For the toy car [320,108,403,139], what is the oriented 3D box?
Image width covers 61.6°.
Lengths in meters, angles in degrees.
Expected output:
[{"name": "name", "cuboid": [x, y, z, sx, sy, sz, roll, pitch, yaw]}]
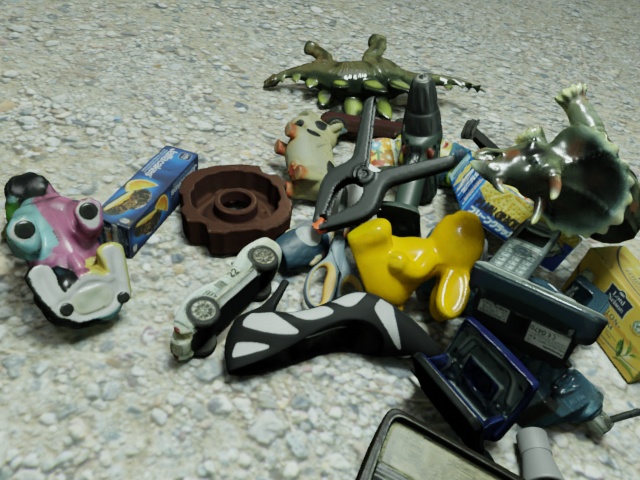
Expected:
[{"name": "toy car", "cuboid": [0.099, -0.215, 1.048, 0.202, 0.053, 0.089, 8, 22, -6]}]

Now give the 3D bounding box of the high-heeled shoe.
[{"name": "high-heeled shoe", "cuboid": [0.015, 0.133, 0.644, 0.249, 0.086, 0.145, 20, 53, 8]}]

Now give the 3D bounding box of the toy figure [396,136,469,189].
[{"name": "toy figure", "cuboid": [0.216, -0.140, 0.973, 0.180, 0.089, 0.082, 26, 10, 2]}]

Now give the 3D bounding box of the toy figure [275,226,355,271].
[{"name": "toy figure", "cuboid": [-0.001, -0.001, 0.796, 0.154, 0.058, 0.064, -25, 92, -35]}]

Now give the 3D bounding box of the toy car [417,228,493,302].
[{"name": "toy car", "cuboid": [0.205, 0.020, 0.783, 0.109, 0.102, 0.162, 17, 45, 4]}]

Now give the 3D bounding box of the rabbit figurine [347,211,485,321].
[{"name": "rabbit figurine", "cuboid": [0.136, 0.027, 0.692, 0.173, 0.122, 0.162, -23, 77, 0]}]

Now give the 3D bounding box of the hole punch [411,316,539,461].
[{"name": "hole punch", "cuboid": [0.170, 0.163, 0.601, 0.092, 0.115, 0.142, -35, 54, -13]}]

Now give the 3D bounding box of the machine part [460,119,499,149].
[{"name": "machine part", "cuboid": [0.291, -0.150, 0.905, 0.138, 0.039, 0.084, 33, 12, -28]}]

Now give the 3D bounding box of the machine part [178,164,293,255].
[{"name": "machine part", "cuboid": [-0.128, -0.048, 0.818, 0.179, 0.056, 0.179, 5, 42, -5]}]

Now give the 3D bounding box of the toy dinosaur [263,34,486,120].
[{"name": "toy dinosaur", "cuboid": [0.113, -0.344, 1.159, 0.472, 0.105, 0.199, -7, 52, -6]}]

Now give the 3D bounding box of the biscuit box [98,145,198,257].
[{"name": "biscuit box", "cuboid": [-0.253, -0.065, 0.803, 0.059, 0.062, 0.203, 18, 43, 7]}]

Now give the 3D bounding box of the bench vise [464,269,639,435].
[{"name": "bench vise", "cuboid": [0.310, 0.120, 0.689, 0.240, 0.128, 0.224, -32, 60, -32]}]

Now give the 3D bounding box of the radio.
[{"name": "radio", "cuboid": [0.137, 0.278, 0.510, 0.230, 0.073, 0.131, 25, 44, 15]}]

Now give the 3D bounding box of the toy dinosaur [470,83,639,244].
[{"name": "toy dinosaur", "cuboid": [0.357, -0.059, 0.698, 0.404, 0.131, 0.192, 23, 48, -39]}]

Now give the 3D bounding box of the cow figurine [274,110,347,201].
[{"name": "cow figurine", "cuboid": [-0.010, -0.150, 0.922, 0.127, 0.085, 0.195, 13, 47, -30]}]

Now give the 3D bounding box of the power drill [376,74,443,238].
[{"name": "power drill", "cuboid": [0.140, -0.108, 0.834, 0.086, 0.231, 0.207, 6, 56, 15]}]

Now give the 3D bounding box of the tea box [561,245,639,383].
[{"name": "tea box", "cuboid": [0.427, 0.099, 0.749, 0.068, 0.098, 0.170, -2, 42, -16]}]

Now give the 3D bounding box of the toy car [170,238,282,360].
[{"name": "toy car", "cuboid": [-0.116, 0.071, 0.678, 0.056, 0.073, 0.202, 31, 46, 16]}]

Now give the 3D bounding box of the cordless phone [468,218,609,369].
[{"name": "cordless phone", "cuboid": [0.267, 0.045, 0.626, 0.147, 0.088, 0.184, 26, 44, 28]}]

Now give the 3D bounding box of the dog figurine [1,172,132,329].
[{"name": "dog figurine", "cuboid": [-0.338, 0.007, 0.687, 0.108, 0.191, 0.219, -28, 21, -31]}]
